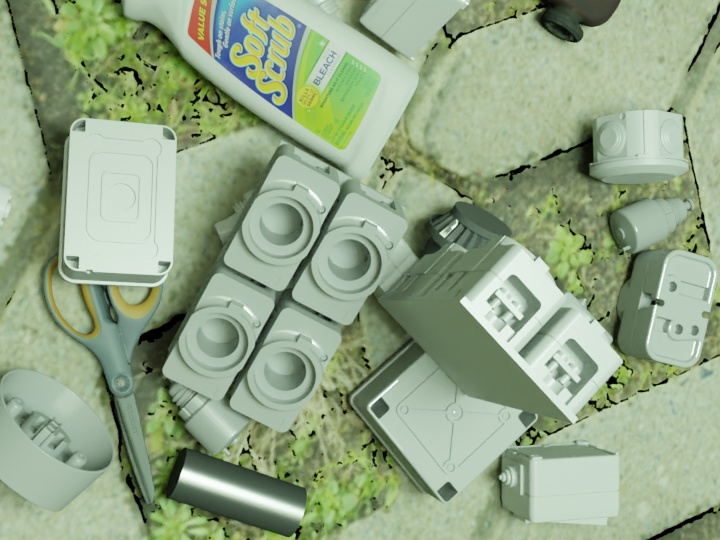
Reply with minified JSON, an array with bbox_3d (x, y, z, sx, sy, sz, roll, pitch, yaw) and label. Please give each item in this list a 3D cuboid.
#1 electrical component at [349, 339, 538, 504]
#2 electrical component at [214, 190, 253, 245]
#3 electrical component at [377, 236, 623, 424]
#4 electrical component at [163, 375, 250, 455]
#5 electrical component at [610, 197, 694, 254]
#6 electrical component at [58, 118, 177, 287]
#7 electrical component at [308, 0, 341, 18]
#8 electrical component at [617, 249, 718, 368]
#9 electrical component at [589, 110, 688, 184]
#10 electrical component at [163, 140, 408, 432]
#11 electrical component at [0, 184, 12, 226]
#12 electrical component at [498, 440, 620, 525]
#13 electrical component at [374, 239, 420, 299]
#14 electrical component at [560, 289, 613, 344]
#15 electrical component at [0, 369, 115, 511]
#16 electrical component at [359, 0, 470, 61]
[{"bbox_3d":[0.067,0.111,0.868,0.109,0.056,0.108,-41,102,-12],"label":"electrical component"},{"bbox_3d":[-0.080,-0.039,0.827,0.062,0.048,0.048,-24,98,-8],"label":"electrical component"},{"bbox_3d":[0.093,0.038,0.747,0.060,0.186,0.105,-45,99,-11],"label":"electrical component"},{"bbox_3d":[-0.119,0.105,0.820,0.078,0.040,0.040,45,79,1],"label":"electrical component"},{"bbox_3d":[0.253,-0.043,0.928,0.078,0.040,0.040,-22,97,-16],"label":"electrical component"},{"bbox_3d":[-0.176,-0.047,0.781,0.078,0.057,0.113,3,79,-18],"label":"electrical component"},{"bbox_3d":[-0.032,-0.208,0.843,0.035,0.035,0.061,-33,103,-13],"label":"electrical component"},{"bbox_3d":[0.260,0.032,0.922,0.054,0.059,0.095,14,87,-16],"label":"electrical component"},{"bbox_3d":[0.233,-0.102,0.901,0.080,0.080,0.051,1,86,-17],"label":"electrical component"},{"bbox_3d":[-0.056,0.015,0.790,0.105,0.060,0.186,28,104,-10],"label":"electrical component"},{"bbox_3d":[-0.284,-0.052,0.768,0.065,0.044,0.044,19,86,-21],"label":"electrical component"},{"bbox_3d":[0.160,0.179,0.894,0.096,0.062,0.061,0,91,-17],"label":"electrical component"},{"bbox_3d":[0.000,0.000,0.847,0.073,0.052,0.138,-45,103,-11],"label":"electrical component"},{"bbox_3d":[0.161,0.059,0.892,0.061,0.061,0.096,46,79,-13],"label":"electrical component"},{"bbox_3d":[-0.226,0.120,0.761,0.099,0.099,0.064,43,86,-13],"label":"electrical component"},{"bbox_3d":[0.042,-0.216,0.837,0.061,0.096,0.061,34,53,-15],"label":"electrical component"}]
